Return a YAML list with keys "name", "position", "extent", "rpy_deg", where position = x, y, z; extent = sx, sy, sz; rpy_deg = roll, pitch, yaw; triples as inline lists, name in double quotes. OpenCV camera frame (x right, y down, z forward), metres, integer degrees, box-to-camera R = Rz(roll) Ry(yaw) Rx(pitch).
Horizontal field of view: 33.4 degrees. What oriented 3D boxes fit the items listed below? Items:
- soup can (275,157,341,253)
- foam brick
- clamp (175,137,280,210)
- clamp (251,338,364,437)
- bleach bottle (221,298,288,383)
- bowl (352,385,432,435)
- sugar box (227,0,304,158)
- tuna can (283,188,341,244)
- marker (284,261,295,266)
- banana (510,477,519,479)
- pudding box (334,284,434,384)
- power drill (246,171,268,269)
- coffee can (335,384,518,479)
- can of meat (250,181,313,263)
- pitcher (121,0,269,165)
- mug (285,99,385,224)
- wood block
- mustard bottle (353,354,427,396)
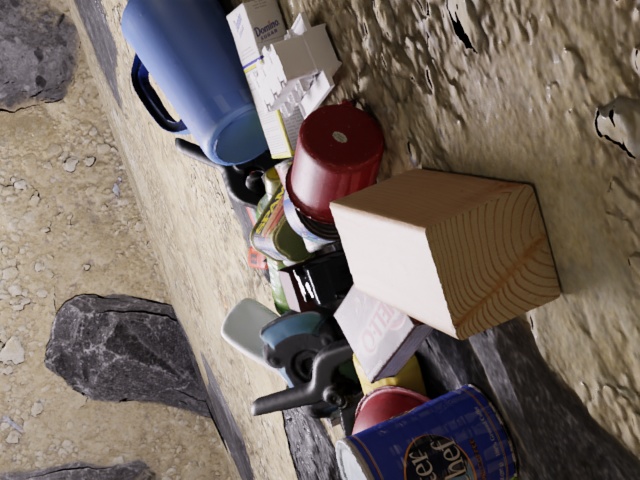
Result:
- name: "soup can"
  position: [0.001, -0.045, 1.155]
  extent: [0.069, 0.068, 0.102]
  rpy_deg: [162, 87, -75]
- name: "foam brick"
  position: [-0.002, 0.049, 1.274]
  extent: [0.053, 0.078, 0.051]
  rpy_deg: [-175, 67, -73]
- name: "clamp"
  position: [-0.094, -0.110, 1.396]
  extent: [0.171, 0.120, 0.039]
  rpy_deg: [45, -177, 8]
- name: "clamp"
  position: [0.014, 0.180, 1.274]
  extent: [0.036, 0.164, 0.210]
  rpy_deg: [-57, -9, -56]
- name: "bleach bottle"
  position: [-0.046, 0.165, 1.495]
  extent: [0.103, 0.068, 0.250]
  rpy_deg: [31, 170, 27]
- name: "bowl"
  position: [0.087, 0.235, 1.116]
  extent: [0.162, 0.055, 0.162]
  rpy_deg: [23, 129, 31]
- name: "sugar box"
  position: [-0.052, -0.181, 1.205]
  extent: [0.093, 0.048, 0.176]
  rpy_deg: [-171, 65, -73]
- name: "tuna can"
  position: [0.006, -0.040, 1.100]
  extent: [0.034, 0.086, 0.086]
  rpy_deg: [-17, 94, 66]
- name: "marker"
  position: [-0.008, 0.002, 1.265]
  extent: [0.121, 0.020, 0.020]
  rpy_deg: [-37, 73, 51]
- name: "banana"
  position: [0.181, 0.248, 0.951]
  extent: [0.070, 0.037, 0.198]
  rpy_deg: [46, 162, 15]
- name: "pudding box"
  position: [0.066, 0.078, 1.084]
  extent: [0.090, 0.039, 0.114]
  rpy_deg: [62, 145, 28]
- name: "power drill"
  position: [-0.099, -0.055, 1.515]
  extent: [0.185, 0.057, 0.187]
  rpy_deg: [-172, 62, -73]
- name: "coffee can"
  position: [0.099, 0.209, 1.003]
  extent: [0.103, 0.140, 0.103]
  rpy_deg: [159, 90, -76]
- name: "can of meat"
  position: [-0.028, -0.023, 1.230]
  extent: [0.057, 0.102, 0.084]
  rpy_deg: [33, 172, -18]
- name: "pitcher"
  position: [-0.150, -0.205, 1.347]
  extent: [0.243, 0.145, 0.149]
  rpy_deg: [58, 166, 28]
- name: "mug"
  position: [0.018, -0.085, 1.028]
  extent: [0.081, 0.093, 0.117]
  rpy_deg: [102, -179, -56]
- name: "wood block"
  position: [0.092, 0.004, 0.852]
  extent: [0.206, 0.090, 0.090]
  rpy_deg: [21, 131, 70]
- name: "mustard bottle"
  position: [0.094, 0.212, 1.186]
  extent: [0.096, 0.058, 0.191]
  rpy_deg: [17, 128, 60]
